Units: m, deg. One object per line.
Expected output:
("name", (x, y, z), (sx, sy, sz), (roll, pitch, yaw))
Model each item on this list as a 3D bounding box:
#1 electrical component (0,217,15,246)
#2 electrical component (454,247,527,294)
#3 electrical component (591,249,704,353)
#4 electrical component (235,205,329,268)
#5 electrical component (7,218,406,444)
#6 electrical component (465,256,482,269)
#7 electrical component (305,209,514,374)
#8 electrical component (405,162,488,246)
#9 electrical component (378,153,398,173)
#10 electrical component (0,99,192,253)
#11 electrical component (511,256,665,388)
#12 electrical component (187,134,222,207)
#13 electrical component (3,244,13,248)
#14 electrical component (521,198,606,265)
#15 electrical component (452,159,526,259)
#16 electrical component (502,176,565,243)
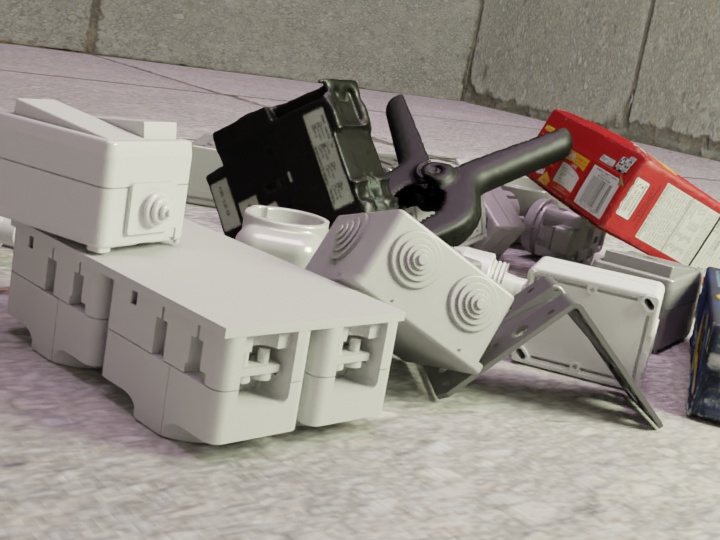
("electrical component", (-0.246, -0.030, 0.693), (0.062, 0.043, 0.043), (14, 13, 12))
("electrical component", (0.092, 0.009, 0.781), (0.062, 0.043, 0.043), (14, 13, 10))
("electrical component", (0.212, 0.017, 0.794), (0.062, 0.061, 0.096), (17, 15, 30))
("electrical component", (-0.052, -0.007, 0.701), (0.054, 0.059, 0.095), (10, 13, 1))
("electrical component", (-0.084, 0.025, 0.536), (0.105, 0.060, 0.186), (-3, 18, -44))
("electrical component", (0.056, 0.018, 0.702), (0.066, 0.047, 0.077), (-3, 18, -44))
("electrical component", (0.024, 0.010, 0.585), (0.100, 0.048, 0.100), (37, -14, -20))
("electrical component", (0.064, -0.052, 0.923), (0.096, 0.061, 0.061), (-23, 29, -30))
("electrical component", (0.040, -0.088, 1.137), (0.109, 0.056, 0.109), (2, 15, -33))
("electrical component", (-0.130, -0.048, 0.537), (0.096, 0.061, 0.062), (17, 14, 28))
("electrical component", (0.139, 0.030, 0.681), (0.096, 0.061, 0.061), (14, 13, 16))
("electrical component", (-0.110, -0.093, 1.040), (0.109, 0.056, 0.108), (9, 13, -2))
("electrical component", (-0.224, -0.053, 0.780), (0.078, 0.057, 0.113), (15, 13, 20))
("electrical component", (0.190, -0.035, 1.017), (0.057, 0.058, 0.078), (22, 18, 33))
("electrical component", (0.120, -0.055, 0.987), (0.076, 0.047, 0.083), (-1, 52, -40))
("electrical component", (0.156, -0.061, 1.095), (0.108, 0.060, 0.108), (9, 13, -2))
